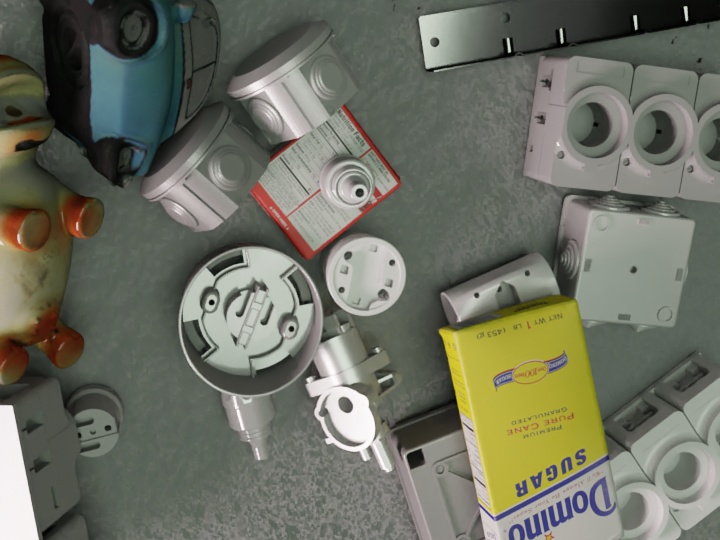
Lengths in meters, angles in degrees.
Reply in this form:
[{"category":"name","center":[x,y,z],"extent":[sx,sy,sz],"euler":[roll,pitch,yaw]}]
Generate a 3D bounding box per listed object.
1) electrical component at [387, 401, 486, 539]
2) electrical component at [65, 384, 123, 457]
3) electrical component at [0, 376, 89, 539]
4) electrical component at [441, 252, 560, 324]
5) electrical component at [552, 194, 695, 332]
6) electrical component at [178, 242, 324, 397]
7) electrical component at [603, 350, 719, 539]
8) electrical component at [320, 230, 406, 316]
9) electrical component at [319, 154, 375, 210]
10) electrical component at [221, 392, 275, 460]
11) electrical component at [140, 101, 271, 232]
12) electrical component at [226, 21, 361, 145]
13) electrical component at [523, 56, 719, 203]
[{"category":"electrical component","center":[0.088,0.154,0.806],"extent":[0.109,0.056,0.108],"euler":[-20,105,-8]},{"category":"electrical component","center":[-0.183,0.104,0.740],"extent":[0.040,0.046,0.040],"euler":[-3,102,-12]},{"category":"electrical component","center":[-0.239,0.165,0.709],"extent":[0.105,0.060,0.186],"euler":[-2,104,18]},{"category":"electrical component","center":[0.109,0.037,0.793],"extent":[0.077,0.043,0.079],"euler":[-23,105,-7]},{"category":"electrical component","center":[0.194,-0.005,0.800],"extent":[0.100,0.048,0.099],"euler":[5,103,-11]},{"category":"electrical component","center":[-0.076,0.031,0.739],"extent":[0.099,0.064,0.099],"euler":[-3,102,-13]},{"category":"electrical component","center":[0.240,0.148,0.836],"extent":[0.150,0.062,0.089],"euler":[-36,107,-3]},{"category":"electrical component","center":[0.000,0.000,0.759],"extent":[0.055,0.047,0.055],"euler":[-3,102,-12]},{"category":"electrical component","center":[-0.006,-0.056,0.706],"extent":[0.035,0.061,0.035],"euler":[-3,105,-11]},{"category":"electrical component","center":[-0.077,0.107,0.771],"extent":[0.035,0.035,0.061],"euler":[-16,107,-9]},{"category":"electrical component","center":[-0.102,-0.067,0.706],"extent":[0.051,0.080,0.080],"euler":[42,90,-23]},{"category":"electrical component","center":[-0.044,-0.124,0.708],"extent":[0.080,0.080,0.051],"euler":[-36,112,-3]},{"category":"electrical component","center":[0.204,-0.101,0.777],"extent":[0.150,0.062,0.089],"euler":[4,100,-14]}]
